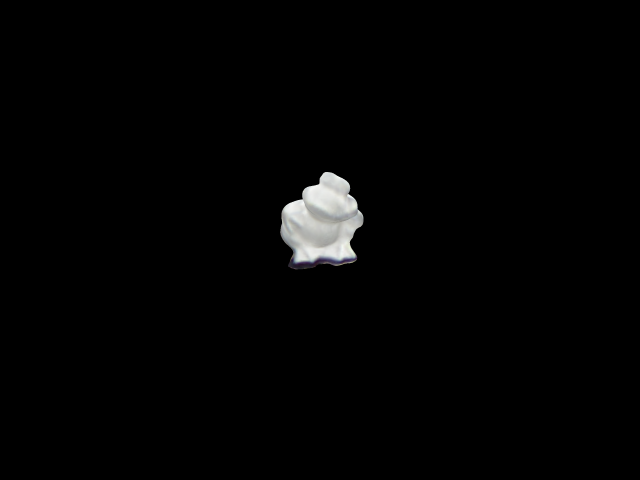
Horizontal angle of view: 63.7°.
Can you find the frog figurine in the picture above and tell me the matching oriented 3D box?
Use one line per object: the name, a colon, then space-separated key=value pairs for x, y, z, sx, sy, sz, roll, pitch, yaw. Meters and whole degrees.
frog figurine: x=0.003 y=-0.043 z=0.850 sx=0.137 sy=0.156 sz=0.125 roll=5 pitch=26 yaw=10
